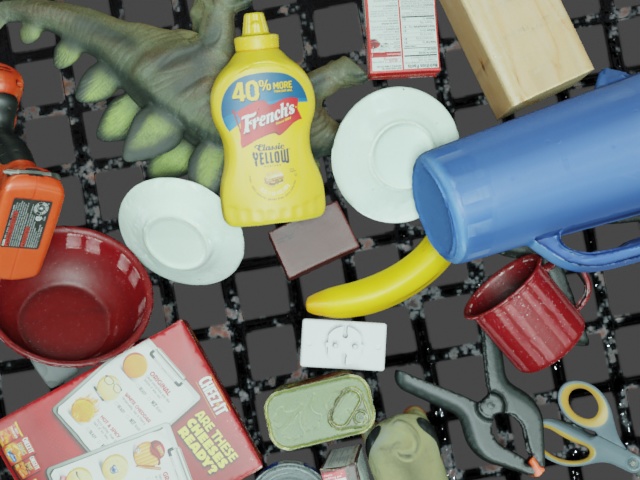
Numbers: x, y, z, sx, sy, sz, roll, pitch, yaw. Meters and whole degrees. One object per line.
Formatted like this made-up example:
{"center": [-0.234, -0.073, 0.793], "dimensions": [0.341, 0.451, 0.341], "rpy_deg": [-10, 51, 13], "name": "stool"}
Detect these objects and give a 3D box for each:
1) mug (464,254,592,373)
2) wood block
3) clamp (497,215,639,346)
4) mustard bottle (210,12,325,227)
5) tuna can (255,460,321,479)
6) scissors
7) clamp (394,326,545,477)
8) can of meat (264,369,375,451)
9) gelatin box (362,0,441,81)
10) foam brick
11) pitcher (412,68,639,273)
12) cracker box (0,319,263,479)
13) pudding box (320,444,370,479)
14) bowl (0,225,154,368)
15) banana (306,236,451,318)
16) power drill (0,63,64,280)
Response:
{"center": [0.208, 0.066, 1.026], "dimensions": [0.117, 0.093, 0.081], "rpy_deg": [-40, 99, 4], "name": "mug"}
{"center": [0.178, -0.236, 1.063], "dimensions": [0.090, 0.091, 0.206], "rpy_deg": [-25, 88, -2], "name": "wood block"}
{"center": [0.236, -0.018, 1.077], "dimensions": [0.210, 0.036, 0.164], "rpy_deg": [40, 85, -2], "name": "clamp"}
{"center": [-0.051, -0.112, 0.980], "dimensions": [0.096, 0.058, 0.191], "rpy_deg": [-7, 98, -8], "name": "mustard bottle"}
{"center": [-0.030, 0.262, 1.057], "dimensions": [0.086, 0.034, 0.086], "rpy_deg": [0, 87, -1], "name": "tuna can"}
{"center": [0.312, 0.204, 1.076], "dimensions": [0.201, 0.016, 0.096], "rpy_deg": [14, 86, 0], "name": "scissors"}
{"center": [0.172, 0.155, 1.062], "dimensions": [0.120, 0.039, 0.171], "rpy_deg": [-45, 82, 1], "name": "clamp"}
{"center": [-0.001, 0.162, 1.037], "dimensions": [0.102, 0.084, 0.057], "rpy_deg": [-13, 88, -1], "name": "can of meat"}
{"center": [0.082, -0.210, 1.090], "dimensions": [0.073, 0.030, 0.089], "rpy_deg": [-4, 86, -3], "name": "gelatin box"}
{"center": [-0.007, 0.001, 1.065], "dimensions": [0.078, 0.051, 0.053], "rpy_deg": [-24, 86, -2], "name": "foam brick"}
{"center": [0.218, -0.053, 0.992], "dimensions": [0.242, 0.149, 0.145], "rpy_deg": [-18, 120, -12], "name": "pitcher"}
{"center": [-0.186, 0.199, 1.040], "dimensions": [0.213, 0.072, 0.164], "rpy_deg": [-29, 88, -4], "name": "cracker box"}
{"center": [0.031, 0.249, 1.020], "dimensions": [0.039, 0.113, 0.090], "rpy_deg": [-15, 86, 3], "name": "pudding box"}
{"center": [-0.245, 0.065, 1.033], "dimensions": [0.162, 0.055, 0.162], "rpy_deg": [10, 51, -12], "name": "bowl"}
{"center": [0.079, 0.027, 1.075], "dimensions": [0.197, 0.037, 0.070], "rpy_deg": [-40, 67, -5], "name": "banana"}
{"center": [-0.301, -0.047, 0.986], "dimensions": [0.057, 0.188, 0.185], "rpy_deg": [2, 124, -35], "name": "power drill"}
